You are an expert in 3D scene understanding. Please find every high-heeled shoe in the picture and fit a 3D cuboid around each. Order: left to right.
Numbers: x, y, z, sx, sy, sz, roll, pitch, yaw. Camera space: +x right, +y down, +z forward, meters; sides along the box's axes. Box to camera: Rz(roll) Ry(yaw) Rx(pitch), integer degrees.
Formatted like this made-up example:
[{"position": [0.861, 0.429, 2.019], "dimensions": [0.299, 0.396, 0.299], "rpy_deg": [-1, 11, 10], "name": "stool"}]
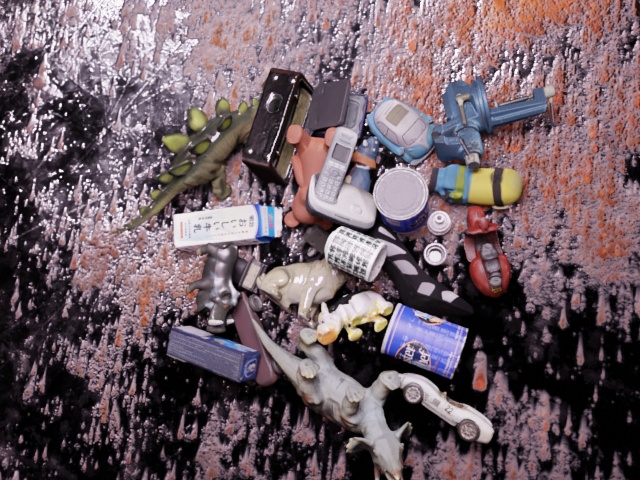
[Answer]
[{"position": [0.198, 0.059, 1.083], "dimensions": [0.249, 0.086, 0.145], "rpy_deg": [19, 62, -2], "name": "high-heeled shoe"}]

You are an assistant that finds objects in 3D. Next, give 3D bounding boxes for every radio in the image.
[{"position": [-0.086, -0.246, 1.163], "dimensions": [0.073, 0.131, 0.229], "rpy_deg": [14, 83, 17], "name": "radio"}]

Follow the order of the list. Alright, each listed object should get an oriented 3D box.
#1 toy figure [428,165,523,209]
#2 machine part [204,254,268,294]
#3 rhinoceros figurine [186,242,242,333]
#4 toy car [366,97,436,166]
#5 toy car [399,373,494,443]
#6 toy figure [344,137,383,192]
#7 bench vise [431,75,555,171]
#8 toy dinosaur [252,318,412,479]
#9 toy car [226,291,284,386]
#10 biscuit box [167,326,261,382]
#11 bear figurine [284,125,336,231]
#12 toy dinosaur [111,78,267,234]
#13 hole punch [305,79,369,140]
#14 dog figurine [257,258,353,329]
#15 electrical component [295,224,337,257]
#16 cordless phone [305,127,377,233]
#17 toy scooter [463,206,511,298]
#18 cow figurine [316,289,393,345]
[{"position": [0.308, -0.108, 1.072], "dimensions": [0.180, 0.089, 0.082], "rpy_deg": [11, 88, 12], "name": "toy figure"}, {"position": [-0.186, 0.062, 1.179], "dimensions": [0.139, 0.039, 0.084], "rpy_deg": [20, 93, 14], "name": "machine part"}, {"position": [-0.212, 0.097, 1.119], "dimensions": [0.112, 0.073, 0.190], "rpy_deg": [5, 82, 15], "name": "rhinoceros figurine"}, {"position": [0.171, -0.241, 1.121], "dimensions": [0.162, 0.103, 0.109], "rpy_deg": [44, 90, 14], "name": "toy car"}, {"position": [0.234, 0.313, 1.019], "dimensions": [0.202, 0.073, 0.056], "rpy_deg": [32, 91, 16], "name": "toy car"}, {"position": [0.086, -0.146, 1.142], "dimensions": [0.058, 0.064, 0.154], "rpy_deg": [14, 84, 24], "name": "toy figure"}, {"position": [0.339, -0.243, 1.054], "dimensions": [0.241, 0.128, 0.224], "rpy_deg": [-12, 44, 17], "name": "bench vise"}, {"position": [0.028, 0.301, 1.041], "dimensions": [0.405, 0.131, 0.192], "rpy_deg": [29, 131, 32], "name": "toy dinosaur"}, {"position": [-0.137, 0.207, 1.132], "dimensions": [0.089, 0.053, 0.202], "rpy_deg": [-31, 72, 27], "name": "toy car"}, {"position": [-0.222, 0.234, 1.115], "dimensions": [0.203, 0.059, 0.062], "rpy_deg": [13, 92, 29], "name": "biscuit box"}, {"position": [-0.018, -0.125, 1.130], "dimensions": [0.120, 0.132, 0.196], "rpy_deg": [9, 76, 12], "name": "bear figurine"}, {"position": [-0.254, -0.177, 1.153], "dimensions": [0.105, 0.198, 0.471], "rpy_deg": [36, 87, 24], "name": "toy dinosaur"}, {"position": [0.038, -0.279, 1.176], "dimensions": [0.116, 0.092, 0.142], "rpy_deg": [6, 83, 43], "name": "hole punch"}, {"position": [-0.018, 0.064, 1.117], "dimensions": [0.172, 0.121, 0.190], "rpy_deg": [34, 76, 8], "name": "dog figurine"}, {"position": [-0.002, -0.003, 1.134], "dimensions": [0.094, 0.021, 0.063], "rpy_deg": [-37, 117, 25], "name": "electrical component"}, {"position": [0.058, -0.119, 1.063], "dimensions": [0.146, 0.089, 0.184], "rpy_deg": [19, 92, -14], "name": "cordless phone"}, {"position": [0.317, 0.017, 1.023], "dimensions": [0.075, 0.135, 0.184], "rpy_deg": [-13, 78, 9], "name": "toy scooter"}, {"position": [0.051, 0.144, 1.052], "dimensions": [0.098, 0.167, 0.068], "rpy_deg": [45, 135, 42], "name": "cow figurine"}]
